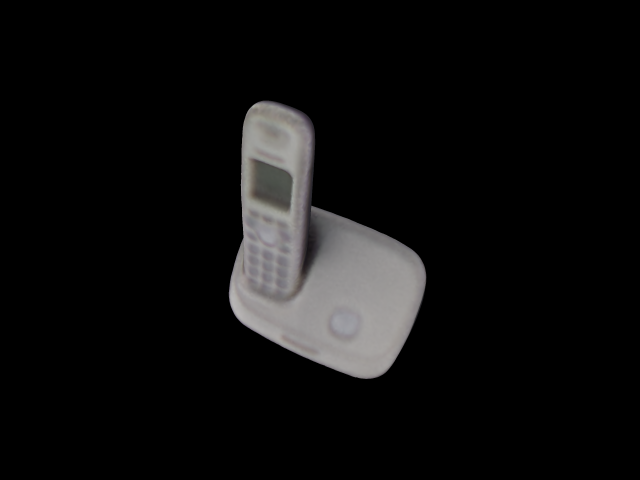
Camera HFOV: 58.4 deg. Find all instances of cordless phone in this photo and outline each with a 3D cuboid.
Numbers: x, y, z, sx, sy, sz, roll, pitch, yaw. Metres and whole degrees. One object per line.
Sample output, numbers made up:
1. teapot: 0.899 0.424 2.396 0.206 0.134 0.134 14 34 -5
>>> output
1. cordless phone: 0.004 0.001 0.400 0.147 0.185 0.094 20 50 18
